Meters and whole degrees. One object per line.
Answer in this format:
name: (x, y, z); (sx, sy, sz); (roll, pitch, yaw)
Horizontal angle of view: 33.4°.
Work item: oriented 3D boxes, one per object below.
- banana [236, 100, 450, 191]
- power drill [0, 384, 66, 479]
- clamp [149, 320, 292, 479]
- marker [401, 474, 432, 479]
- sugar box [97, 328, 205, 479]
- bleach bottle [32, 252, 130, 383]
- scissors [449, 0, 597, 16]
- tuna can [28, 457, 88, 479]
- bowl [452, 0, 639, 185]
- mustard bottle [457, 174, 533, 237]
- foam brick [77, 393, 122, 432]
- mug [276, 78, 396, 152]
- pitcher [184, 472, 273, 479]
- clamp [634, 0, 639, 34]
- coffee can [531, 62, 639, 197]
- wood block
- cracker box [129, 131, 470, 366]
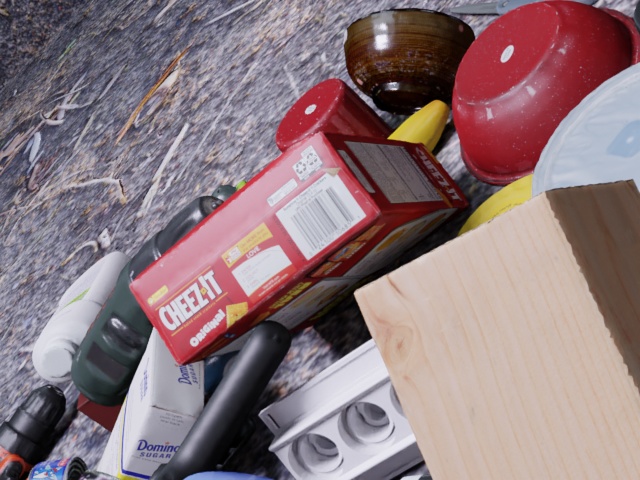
banana: (0.027, -0.049, 0.862); (0.197, 0.070, 0.037); (-26, 49, -21)
power drill: (-0.282, 0.231, 0.989); (0.184, 0.057, 0.188); (-57, 24, -9)
clamp: (-0.084, 0.149, 0.652); (0.209, 0.036, 0.165); (-52, -10, -38)
marker: (0.092, 0.132, 0.581); (0.121, 0.020, 0.020); (-21, 37, 43)
sugar box: (-0.132, 0.161, 0.787); (0.093, 0.048, 0.176); (-100, 33, -57)
bleach bottle: (-0.224, 0.082, 1.008); (0.102, 0.068, 0.251); (-44, 8, 8)
scissors: (0.161, -0.189, 0.924); (0.202, 0.016, 0.096); (-4, 50, 56)
tuna can: (-0.204, 0.217, 0.845); (0.034, 0.086, 0.086); (-8, 33, 2)
bowl: (0.152, -0.121, 0.782); (0.162, 0.055, 0.162); (-34, 35, 28)
mustard bottle: (0.129, 0.041, 0.605); (0.096, 0.058, 0.191); (-35, 29, 22)
foam brick: (-0.172, 0.129, 0.960); (0.078, 0.051, 0.053); (-36, 29, 24)
mug: (0.012, -0.077, 0.925); (0.093, 0.081, 0.117); (-22, 36, 43)
pitcher: (-0.046, 0.241, 0.512); (0.145, 0.149, 0.242); (-9, 48, 38)
clamp: (0.268, -0.189, 0.731); (0.120, 0.039, 0.171); (-27, 38, 47)
coffee can: (0.180, -0.003, 0.491); (0.103, 0.140, 0.103); (-37, 28, 23)
wood block: (0.108, 0.091, 0.393); (0.091, 0.206, 0.090); (-30, -12, 34)
cracker box: (-0.005, 0.001, 0.727); (0.164, 0.072, 0.213); (-38, -11, 19)
